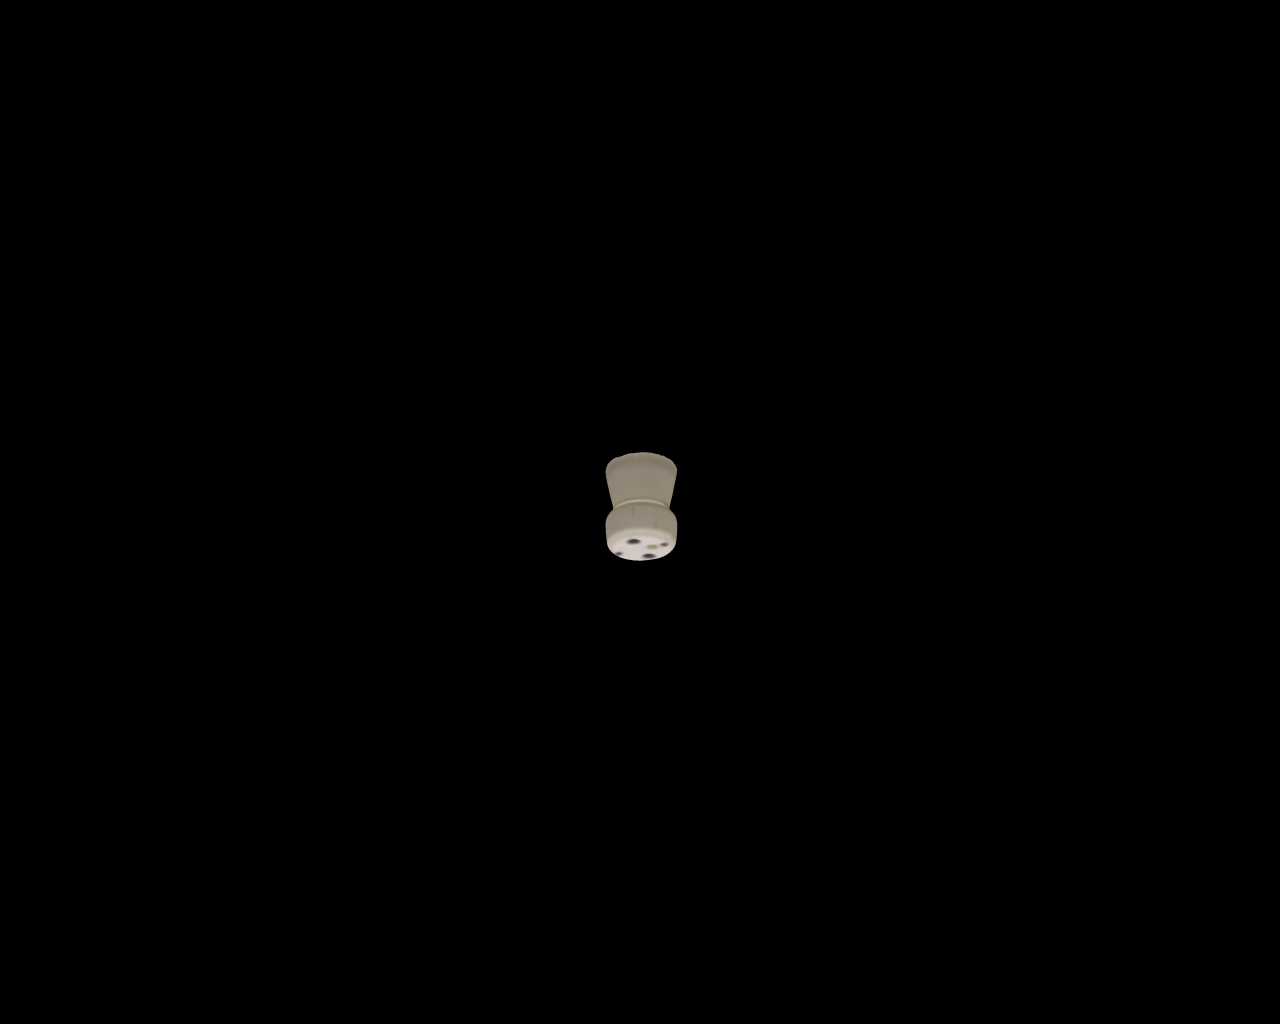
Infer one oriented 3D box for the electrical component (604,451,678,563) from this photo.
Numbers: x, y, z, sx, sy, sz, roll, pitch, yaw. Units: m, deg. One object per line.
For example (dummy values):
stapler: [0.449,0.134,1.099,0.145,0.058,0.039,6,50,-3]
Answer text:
electrical component: [0.001,-0.003,0.650,0.045,0.055,0.044,0,-27,0]
